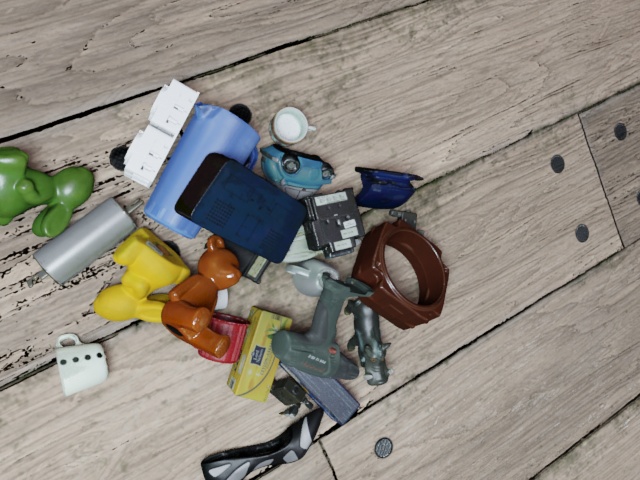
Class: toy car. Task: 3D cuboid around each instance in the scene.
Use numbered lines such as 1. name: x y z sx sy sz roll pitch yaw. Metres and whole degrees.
1. toy car: -0.002 -0.003 1.141 0.202 0.056 0.073 -13 94 -20
2. toy car: -0.054 -0.131 1.109 0.161 0.109 0.102 10 109 -31

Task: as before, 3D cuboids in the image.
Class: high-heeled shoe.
1. high-heeled shoe: -0.115 0.403 1.075 0.145 0.086 0.249 43 79 -14

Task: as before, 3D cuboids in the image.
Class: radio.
1. radio: -0.137 -0.056 0.993 0.229 0.073 0.131 30 88 -44

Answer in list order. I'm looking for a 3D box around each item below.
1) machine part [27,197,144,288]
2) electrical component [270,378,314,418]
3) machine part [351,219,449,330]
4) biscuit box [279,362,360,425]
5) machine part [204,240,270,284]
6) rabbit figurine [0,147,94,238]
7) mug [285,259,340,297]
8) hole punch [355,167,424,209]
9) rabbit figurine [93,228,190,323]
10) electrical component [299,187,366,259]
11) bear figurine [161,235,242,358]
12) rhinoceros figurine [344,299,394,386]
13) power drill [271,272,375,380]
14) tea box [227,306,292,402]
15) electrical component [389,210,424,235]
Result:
1. machine part: -0.422 0.001 0.971 0.243 0.079 0.079 -42 103 -16
2. electrical component: -0.073 0.323 1.105 0.102 0.078 0.045 49 50 -19
3. machine part: 0.178 0.072 1.152 0.201 0.087 0.201 36 49 -17
4. biscuit box: -0.006 0.300 1.132 0.063 0.059 0.202 -45 103 -17
5. machine part: -0.165 0.028 1.090 0.139 0.039 0.084 31 87 -20
6. rabbit figurine: -0.479 -0.083 0.933 0.170 0.121 0.159 -3 94 -36
7. mug: -0.012 0.073 1.109 0.109 0.107 0.081 29 78 -20
8. hole punch: 0.137 -0.111 1.171 0.142 0.116 0.092 7 94 -20
9. rabbit figurine: -0.336 0.085 0.999 0.173 0.122 0.162 -46 114 -1
10. electrical component: 0.025 -0.031 1.095 0.115 0.058 0.134 -12 86 -21
11. bear figurine: -0.190 0.094 0.970 0.196 0.132 0.120 -53 140 -32
12. rhinoceros figurine: 0.110 0.213 1.152 0.073 0.112 0.190 -5 82 -23
13. power drill: 0.026 0.173 1.055 0.232 0.086 0.207 18 104 -38
14. tea box: -0.122 0.223 1.070 0.068 0.098 0.169 21 83 -19
15. electrical component: 0.200 -0.037 1.238 0.094 0.021 0.063 10 85 -20
